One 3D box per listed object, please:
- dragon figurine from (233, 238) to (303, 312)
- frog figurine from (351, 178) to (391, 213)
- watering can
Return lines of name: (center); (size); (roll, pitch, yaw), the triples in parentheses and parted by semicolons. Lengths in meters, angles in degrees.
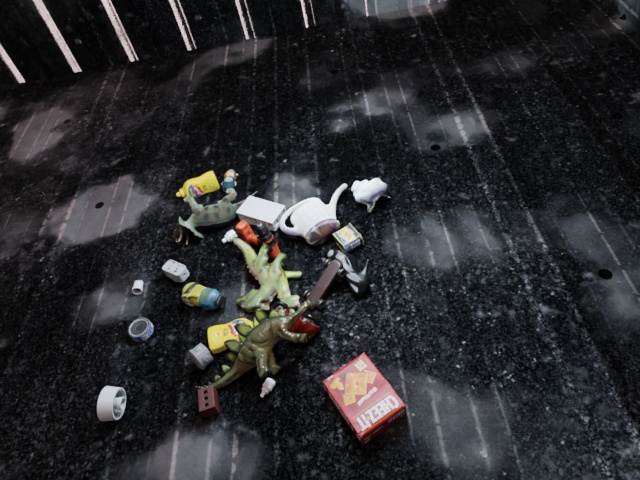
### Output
dragon figurine: (-0.224, 0.150, 1.918); (0.413, 0.119, 0.247); (20, 63, 29)
frog figurine: (0.200, -0.207, 2.136); (0.137, 0.121, 0.162); (-41, 62, 1)
watering can: (0.006, -0.105, 2.091); (0.350, 0.101, 0.228); (-28, 49, -13)
